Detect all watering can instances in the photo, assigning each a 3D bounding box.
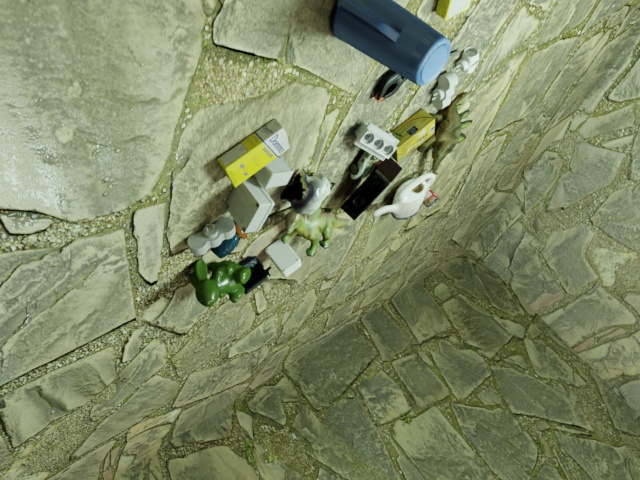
[{"bbox_3d":[0.336,-0.156,2.117,0.351,0.105,0.220,-35,158,-17],"label":"watering can"}]

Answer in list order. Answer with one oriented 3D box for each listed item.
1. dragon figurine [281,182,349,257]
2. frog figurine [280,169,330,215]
[{"bbox_3d":[0.005,-0.087,1.729,0.416,0.123,0.237,-30,149,-48],"label":"dragon figurine"},{"bbox_3d":[-0.018,-0.138,1.553,0.159,0.124,0.136,10,107,-48],"label":"frog figurine"}]
